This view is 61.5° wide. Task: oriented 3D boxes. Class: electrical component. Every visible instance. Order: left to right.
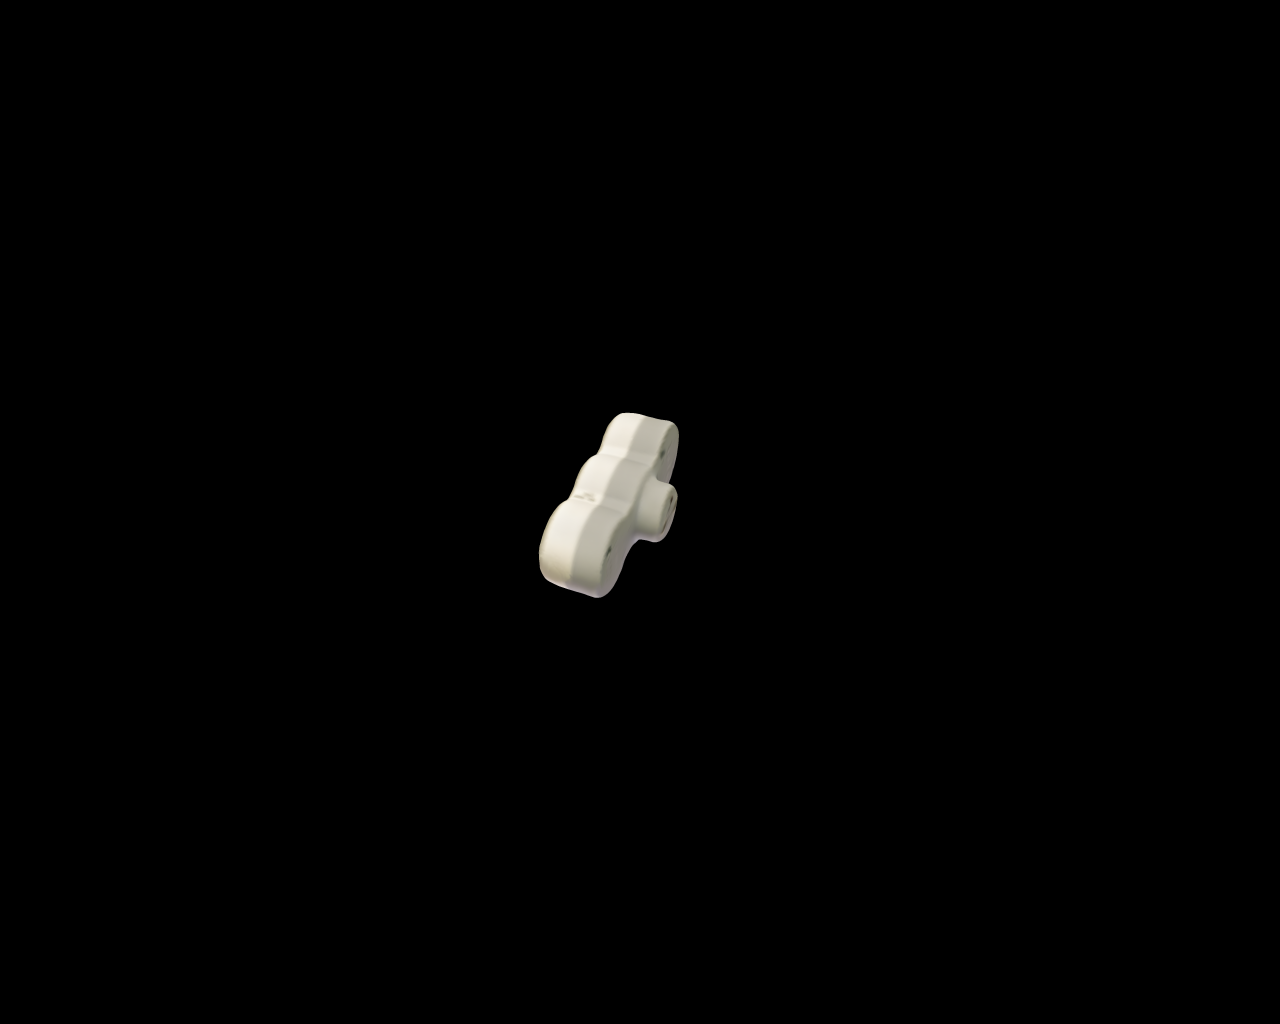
[{"bbox_3d":[0.001,-0.003,0.650,0.074,0.052,0.138,15,47,15],"label":"electrical component"}]
